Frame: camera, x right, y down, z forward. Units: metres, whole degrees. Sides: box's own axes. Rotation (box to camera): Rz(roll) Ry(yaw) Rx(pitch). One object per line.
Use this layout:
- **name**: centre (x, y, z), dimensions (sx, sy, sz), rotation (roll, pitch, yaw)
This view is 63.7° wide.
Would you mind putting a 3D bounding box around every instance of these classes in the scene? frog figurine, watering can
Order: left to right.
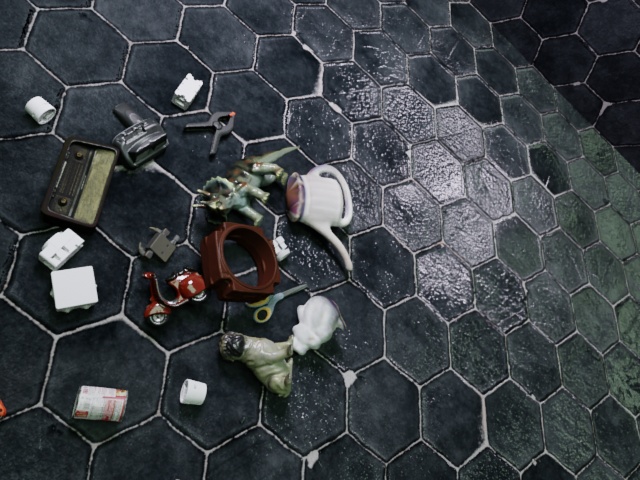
- **frog figurine**: centre (-0.022, 0.232, 1.422), dimensions (0.161, 0.119, 0.139), rotation (-26, 51, -25)
- **watering can**: centre (0.005, -0.079, 1.571), dimensions (0.224, 0.102, 0.354), rotation (7, 66, -26)
